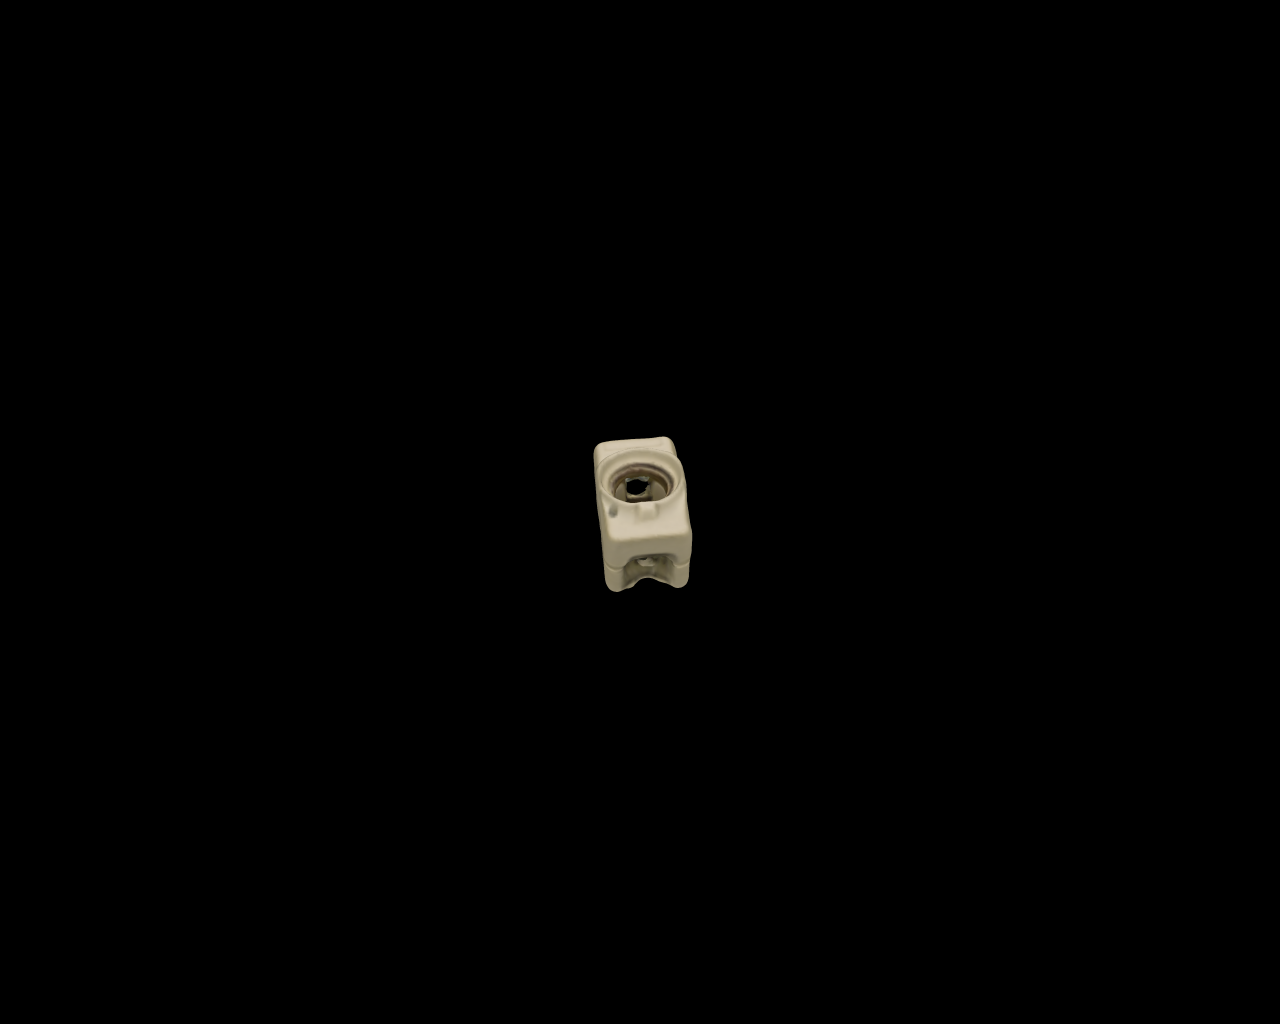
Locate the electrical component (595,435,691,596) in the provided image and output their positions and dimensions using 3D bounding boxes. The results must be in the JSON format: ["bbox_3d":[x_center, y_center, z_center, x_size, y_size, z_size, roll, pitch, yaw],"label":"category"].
[{"bbox_3d":[0.001,-0.003,0.650,0.050,0.055,0.090,-4,44,-4],"label":"electrical component"}]
